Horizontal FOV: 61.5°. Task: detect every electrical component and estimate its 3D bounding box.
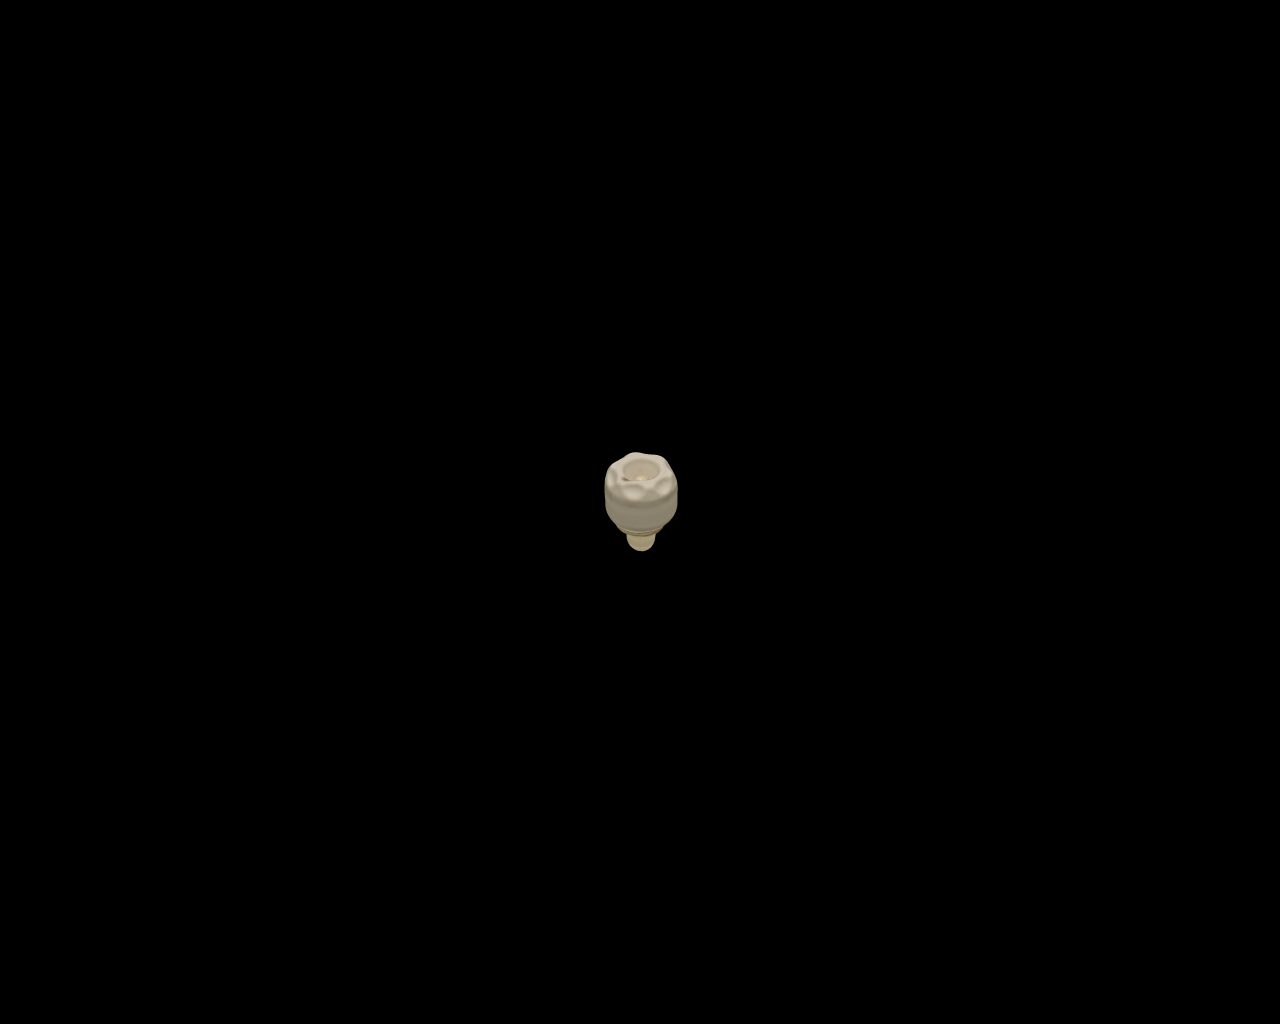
[{"bbox_3d":[0.001,-0.003,0.650,0.043,0.062,0.043,0,40,0],"label":"electrical component"}]
